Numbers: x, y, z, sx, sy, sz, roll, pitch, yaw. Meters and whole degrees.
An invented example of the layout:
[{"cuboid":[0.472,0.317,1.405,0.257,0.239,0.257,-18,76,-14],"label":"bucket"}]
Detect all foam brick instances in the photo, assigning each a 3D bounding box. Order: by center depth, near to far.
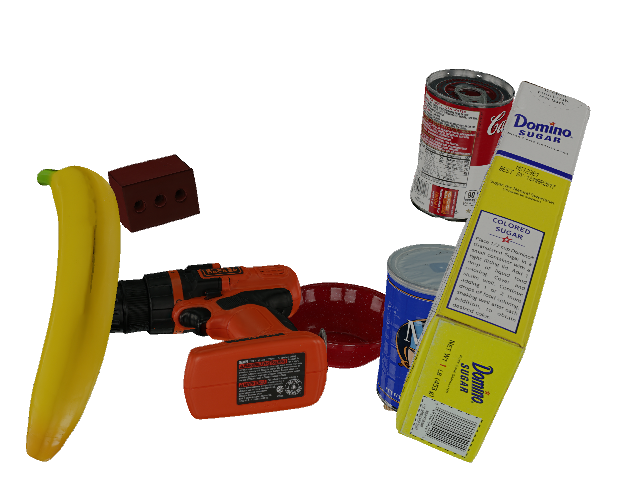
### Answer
[{"cuboid":[-0.172,-0.049,1.099,0.078,0.053,0.051,-18,30,-21],"label":"foam brick"}]

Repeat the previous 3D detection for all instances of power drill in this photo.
[{"cuboid":[-0.085,0.069,0.816,0.184,0.057,0.188,-7,21,-17],"label":"power drill"}]

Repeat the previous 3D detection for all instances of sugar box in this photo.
[{"cuboid":[0.088,0.010,0.524,0.048,0.093,0.176,22,48,8],"label":"sugar box"}]

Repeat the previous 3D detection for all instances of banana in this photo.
[{"cuboid":[-0.145,0.029,0.635,0.037,0.198,0.070,16,-36,-31],"label":"banana"}]

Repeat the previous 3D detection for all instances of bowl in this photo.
[{"cuboid":[0.025,0.111,1.313,0.162,0.055,0.162,4,24,-2],"label":"bowl"}]

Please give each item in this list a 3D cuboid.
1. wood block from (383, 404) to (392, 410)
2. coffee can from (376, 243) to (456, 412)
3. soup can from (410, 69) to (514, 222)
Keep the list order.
[{"cuboid":[0.161,0.172,1.573,0.091,0.090,0.205,4,17,17],"label":"wood block"},{"cuboid":[0.110,0.087,1.031,0.103,0.140,0.103,3,24,-1],"label":"coffee can"},{"cuboid":[0.109,-0.074,0.835,0.068,0.102,0.068,5,30,-3],"label":"soup can"}]
